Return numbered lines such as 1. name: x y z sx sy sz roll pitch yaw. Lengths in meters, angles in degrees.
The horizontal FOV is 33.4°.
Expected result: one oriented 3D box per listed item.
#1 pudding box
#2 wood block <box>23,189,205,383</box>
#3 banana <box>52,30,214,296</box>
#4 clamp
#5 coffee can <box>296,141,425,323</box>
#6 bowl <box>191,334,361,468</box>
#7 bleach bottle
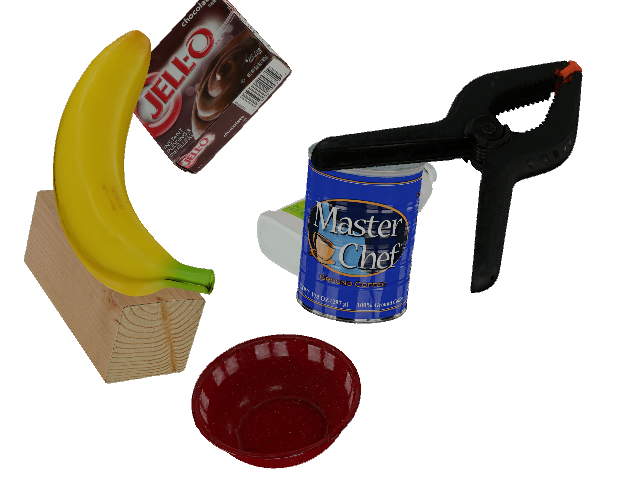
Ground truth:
1. pudding box: -0.090 -0.121 0.814 0.090 0.113 0.039 50 9 27
2. wood block: -0.211 0.038 1.067 0.090 0.091 0.206 -4 35 -39
3. banana: -0.110 -0.039 0.575 0.069 0.198 0.037 -9 -37 -15
4. clamp: 0.122 -0.060 0.760 0.209 0.165 0.036 -31 -30 -20
5. coffee can: 0.034 -0.010 0.951 0.103 0.140 0.103 5 19 -2
6. bowl: -0.039 0.163 1.018 0.162 0.055 0.162 -5 37 3
7. bleach bottle: 0.046 -0.041 1.325 0.250 0.068 0.103 -30 44 -35
